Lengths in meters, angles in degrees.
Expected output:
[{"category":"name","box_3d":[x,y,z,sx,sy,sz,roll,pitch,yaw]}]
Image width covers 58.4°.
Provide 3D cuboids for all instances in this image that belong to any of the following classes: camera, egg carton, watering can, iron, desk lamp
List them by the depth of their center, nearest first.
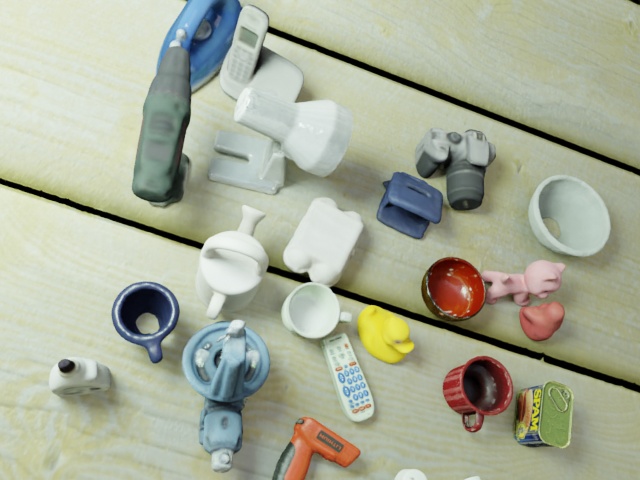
[{"category":"watering can","box_3d":[-0.129,0.030,0.852,0.101,0.194,0.173,1,69,-15]},{"category":"desk lamp","box_3d":[-0.069,-0.159,0.931,0.203,0.213,0.118,11,67,-11]},{"category":"egg carton","box_3d":[0.009,0.003,0.969,0.107,0.069,0.150,29,65,-3]},{"category":"iron","box_3d":[-0.220,-0.367,1.010,0.119,0.141,0.258,26,65,-4]},{"category":"camera","box_3d":[0.261,-0.134,1.076,0.143,0.100,0.137,9,67,-12]}]

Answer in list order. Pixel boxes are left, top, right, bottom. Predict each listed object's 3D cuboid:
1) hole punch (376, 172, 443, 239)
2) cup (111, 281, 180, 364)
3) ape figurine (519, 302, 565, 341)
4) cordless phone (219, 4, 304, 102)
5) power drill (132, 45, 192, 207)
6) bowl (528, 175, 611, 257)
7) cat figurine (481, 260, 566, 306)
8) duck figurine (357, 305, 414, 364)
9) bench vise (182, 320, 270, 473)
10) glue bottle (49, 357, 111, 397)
[{"category":"hole punch","box_3d":[0.166,-0.073,1.031,0.109,0.091,0.101,24,65,-5]},{"category":"cup","box_3d":[-0.249,0.128,0.836,0.092,0.095,0.117,-14,74,-20]},{"category":"ape figurine","box_3d":[0.400,0.136,1.014,0.078,0.092,0.076,24,65,-5]},{"category":"cordless phone","box_3d":[-0.094,-0.311,0.999,0.147,0.185,0.094,26,65,-4]},{"category":"power drill","box_3d":[-0.239,-0.150,0.883,0.076,0.208,0.229,8,67,-12]},{"category":"bowl","box_3d":[0.468,-0.037,1.110,0.168,0.074,0.167,5,68,-13]},{"category":"cat figurine","box_3d":[0.368,0.071,1.016,0.128,0.117,0.067,2,69,-14]},{"category":"duck figurine","box_3d":[0.112,0.148,0.933,0.078,0.086,0.104,-36,82,-24]},{"category":"bench vise","box_3d":[-0.114,0.197,0.777,0.122,0.219,0.207,-13,73,-20]},{"category":"glue bottle","box_3d":[-0.321,0.176,0.753,0.078,0.173,0.037,-3,70,-16]}]
